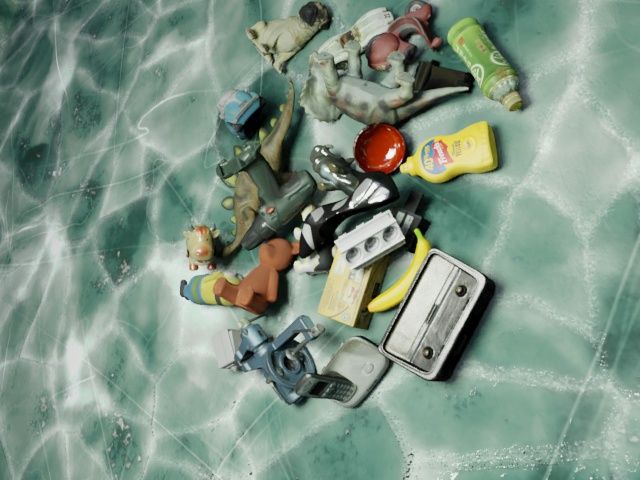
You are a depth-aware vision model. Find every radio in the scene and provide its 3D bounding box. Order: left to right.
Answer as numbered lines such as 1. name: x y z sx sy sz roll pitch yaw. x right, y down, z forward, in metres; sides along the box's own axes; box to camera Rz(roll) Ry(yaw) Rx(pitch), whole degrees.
1. radio: 0.222 0.144 1.011 0.131 0.073 0.229 29 96 35

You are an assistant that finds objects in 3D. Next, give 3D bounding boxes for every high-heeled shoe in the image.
1. high-heeled shoe: 0.058 -0.036 1.089 0.145 0.086 0.248 39 110 32

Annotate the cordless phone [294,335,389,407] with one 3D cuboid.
1. cordless phone: 0.035 0.249 1.042 0.146 0.184 0.089 -54 52 11

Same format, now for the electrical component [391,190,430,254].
1. electrical component: 0.181 -0.040 1.101 0.075 0.047 0.119 22 90 35

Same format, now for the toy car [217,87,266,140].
1. toy car: -0.203 -0.327 1.353 0.103 0.161 0.109 42 83 0

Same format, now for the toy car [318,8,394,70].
1. toy car: 0.085 -0.470 1.268 0.202 0.056 0.073 -27 64 26

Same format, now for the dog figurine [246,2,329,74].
1. dog figurine: -0.082 -0.548 1.387 0.190 0.121 0.172 -42 62 2

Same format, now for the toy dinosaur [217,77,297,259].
1. toy dinosaur: -0.143 -0.165 1.313 0.199 0.105 0.471 35 99 35

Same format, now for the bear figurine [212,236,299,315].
1. bear figurine: -0.131 0.066 1.215 0.120 0.131 0.196 18 75 35

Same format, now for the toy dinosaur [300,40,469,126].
1. toy dinosaur: 0.109 -0.312 1.171 0.405 0.192 0.131 28 59 21

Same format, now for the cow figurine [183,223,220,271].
1. cow figurine: -0.289 0.009 1.311 0.195 0.085 0.127 -135 44 -69

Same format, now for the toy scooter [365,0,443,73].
1. toy scooter: 0.192 -0.430 1.177 0.184 0.075 0.135 -44 57 12

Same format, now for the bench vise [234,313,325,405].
1. bench vise: -0.078 0.227 1.149 0.240 0.129 0.224 -47 64 36

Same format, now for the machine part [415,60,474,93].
1. machine part: 0.257 -0.339 1.133 0.139 0.039 0.084 25 87 37

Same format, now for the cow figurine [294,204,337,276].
1. cow figurine: -0.004 -0.005 1.201 0.098 0.068 0.167 -9 73 32

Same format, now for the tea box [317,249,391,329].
1. tea box: 0.072 0.092 1.127 0.098 0.068 0.169 18 89 35

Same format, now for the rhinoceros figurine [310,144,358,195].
1. rhinoceros figurine: 0.051 -0.145 1.180 0.190 0.112 0.073 37 129 21

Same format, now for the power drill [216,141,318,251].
1. power drill: -0.133 -0.099 1.176 0.232 0.207 0.086 -37 30 7

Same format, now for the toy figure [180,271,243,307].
1. toy figure: -0.267 0.126 1.339 0.180 0.082 0.089 -10 85 26
